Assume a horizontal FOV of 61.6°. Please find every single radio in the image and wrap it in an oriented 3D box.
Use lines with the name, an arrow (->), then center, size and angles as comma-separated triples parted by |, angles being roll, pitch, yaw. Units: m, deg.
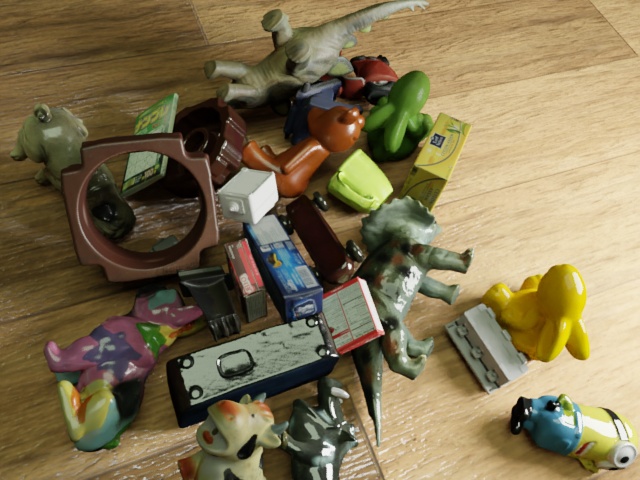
radio -> -0.092, 0.177, 0.738 | 0.230, 0.131, 0.073 | -17, 67, -18

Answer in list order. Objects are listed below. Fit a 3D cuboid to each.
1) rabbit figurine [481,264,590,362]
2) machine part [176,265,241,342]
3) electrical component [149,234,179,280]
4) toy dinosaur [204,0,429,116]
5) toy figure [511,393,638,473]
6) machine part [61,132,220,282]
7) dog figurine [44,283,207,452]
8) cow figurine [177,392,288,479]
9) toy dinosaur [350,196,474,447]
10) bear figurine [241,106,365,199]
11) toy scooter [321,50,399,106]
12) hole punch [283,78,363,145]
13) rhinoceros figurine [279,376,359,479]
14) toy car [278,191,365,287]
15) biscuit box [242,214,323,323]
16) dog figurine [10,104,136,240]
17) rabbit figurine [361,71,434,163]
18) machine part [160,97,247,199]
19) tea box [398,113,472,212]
rabbit figurine -> 0.344, 0.109, 0.826 | 0.122, 0.173, 0.162 | 2, 56, -13
machine part -> -0.147, 0.079, 0.736 | 0.084, 0.039, 0.139 | 1, 33, -28
electrical component -> -0.238, 0.023, 0.865 | 0.094, 0.021, 0.063 | -35, 71, -24
toy dinosaur -> -0.036, -0.322, 0.958 | 0.472, 0.198, 0.105 | -22, 81, 20
toy figure -> 0.375, 0.274, 0.789 | 0.180, 0.082, 0.089 | 19, 61, 4
machine part -> -0.255, -0.050, 0.782 | 0.201, 0.200, 0.087 | -9, 19, -15
dog figurine -> -0.248, 0.162, 0.738 | 0.219, 0.108, 0.192 | -21, 65, -23
cow figurine -> -0.102, 0.271, 0.653 | 0.127, 0.194, 0.086 | -23, 37, -28
toy dinosaur -> 0.107, 0.088, 0.837 | 0.192, 0.131, 0.405 | 24, 63, 19
bear figurine -> -0.025, -0.169, 0.917 | 0.132, 0.120, 0.196 | 42, 103, 6
toy scooter -> 0.069, -0.340, 1.089 | 0.184, 0.075, 0.135 | -2, 68, -1
hole punch -> 0.004, -0.220, 0.987 | 0.116, 0.142, 0.092 | -25, 71, -34
rhinoceros figurine -> -0.001, 0.281, 0.727 | 0.112, 0.073, 0.190 | 5, 60, -5
toy car -> -0.002, -0.003, 0.869 | 0.089, 0.053, 0.202 | -37, 44, 3
biscuit box -> -0.061, 0.041, 0.818 | 0.059, 0.062, 0.203 | -14, 40, -18
dog figurine -> -0.369, -0.103, 0.836 | 0.191, 0.172, 0.121 | 39, 73, 21
rabbit figurine -> 0.138, -0.233, 0.987 | 0.121, 0.170, 0.159 | 38, 61, 13
machine part -> -0.201, -0.152, 0.904 | 0.179, 0.056, 0.179 | -16, 58, 27
tea box -> 0.210, -0.141, 0.978 | 0.068, 0.098, 0.169 | 27, 54, 7
